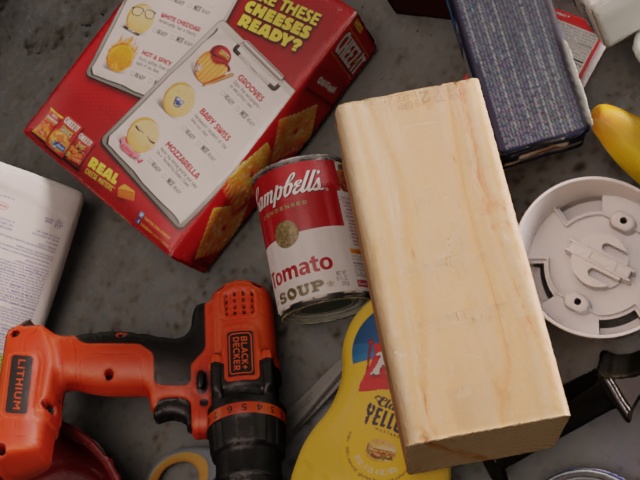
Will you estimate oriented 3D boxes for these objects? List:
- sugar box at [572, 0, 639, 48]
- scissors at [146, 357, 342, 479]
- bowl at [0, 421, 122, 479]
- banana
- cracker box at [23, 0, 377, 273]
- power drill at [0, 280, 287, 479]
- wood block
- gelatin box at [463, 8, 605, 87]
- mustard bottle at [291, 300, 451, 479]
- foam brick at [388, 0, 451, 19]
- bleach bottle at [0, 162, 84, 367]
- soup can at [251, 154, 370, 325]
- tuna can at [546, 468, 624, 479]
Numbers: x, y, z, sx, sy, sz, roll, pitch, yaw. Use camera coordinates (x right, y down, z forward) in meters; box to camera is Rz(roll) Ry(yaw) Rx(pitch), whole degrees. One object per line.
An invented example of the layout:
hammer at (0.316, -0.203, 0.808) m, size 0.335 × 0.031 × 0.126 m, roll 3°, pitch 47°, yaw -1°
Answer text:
sugar box at (0.185, -0.216, 0.705) m, size 0.093 × 0.048 × 0.176 m, roll -31°, pitch 49°, yaw 11°
scissors at (-0.052, 0.135, 0.744) m, size 0.096 × 0.016 × 0.202 m, roll 29°, pitch 87°, yaw 22°
bowl at (-0.194, 0.208, 0.752) m, size 0.162 × 0.055 × 0.162 m, roll -4°, pitch 76°, yaw 17°
banana at (0.252, -0.023, 0.652) m, size 0.198 × 0.069 × 0.037 m, roll 35°, pitch 79°, yaw 24°
cracker box at (-0.088, -0.110, 0.786) m, size 0.164 × 0.072 × 0.214 m, roll 38°, pitch 90°, yaw 21°
power drill at (-0.116, 0.116, 0.706) m, size 0.187 × 0.057 × 0.184 m, roll -4°, pitch 53°, yaw -2°
wood block at (0.073, 0.022, 0.628) m, size 0.090 × 0.091 × 0.206 m, roll -11°, pitch 67°, yaw 1°
gelatin box at (0.144, -0.116, 0.731) m, size 0.073 × 0.030 × 0.089 m, roll 27°, pitch 87°, yaw 21°
mustard bottle at (0.057, 0.089, 0.685) m, size 0.096 × 0.058 × 0.191 m, roll 18°, pitch 71°, yaw 12°
foam brick at (0.080, -0.204, 0.762) m, size 0.051 × 0.053 × 0.078 m, roll 10°, pitch 82°, yaw 21°
bleach bottle at (-0.260, 0.069, 0.788) m, size 0.068 × 0.102 × 0.251 m, roll 5°, pitch 75°, yaw 64°
soup can at (-0.005, 0.001, 0.733) m, size 0.068 × 0.068 × 0.102 m, roll -16°, pitch 73°, yaw 14°
tuna can at (0.164, 0.182, 0.650) m, size 0.086 × 0.033 × 0.086 m, roll -4°, pitch 76°, yaw 18°
